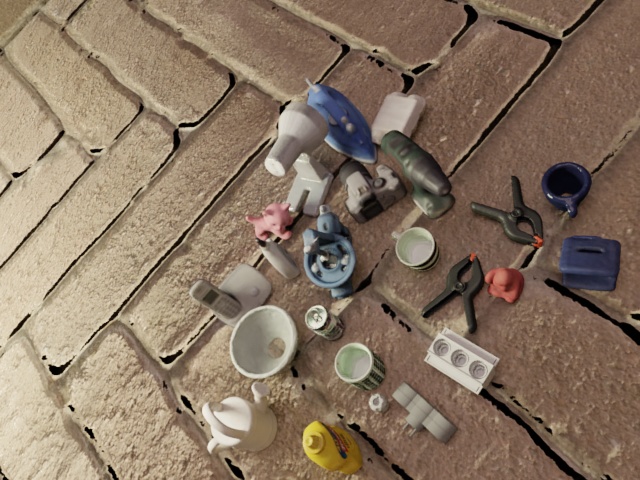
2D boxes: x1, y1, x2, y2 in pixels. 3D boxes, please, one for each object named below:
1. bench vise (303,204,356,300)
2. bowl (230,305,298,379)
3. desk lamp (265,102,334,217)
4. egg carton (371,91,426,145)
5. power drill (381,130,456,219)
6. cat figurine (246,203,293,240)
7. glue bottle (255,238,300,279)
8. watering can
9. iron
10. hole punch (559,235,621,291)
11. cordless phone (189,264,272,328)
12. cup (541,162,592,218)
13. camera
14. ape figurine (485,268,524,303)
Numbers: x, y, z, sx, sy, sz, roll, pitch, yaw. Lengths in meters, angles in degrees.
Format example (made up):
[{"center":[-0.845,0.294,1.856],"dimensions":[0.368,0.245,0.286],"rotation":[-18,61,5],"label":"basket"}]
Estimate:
[{"center":[0.001,0.010,1.264],"dimensions":[0.121,0.220,0.207],"rotation":[-31,58,9],"label":"bench vise"},{"center":[-0.115,0.238,1.297],"dimensions":[0.167,0.075,0.167],"rotation":[-10,63,20],"label":"bowl"},{"center":[-0.047,-0.194,1.386],"dimensions":[0.117,0.214,0.203],"rotation":[12,72,29],"label":"desk lamp"},{"center":[0.192,-0.295,1.409],"dimensions":[0.107,0.070,0.150],"rotation":[18,75,30],"label":"egg carton"},{"center":[0.224,-0.134,1.236],"dimensions":[0.075,0.209,0.229],"rotation":[-40,57,3],"label":"power drill"},{"center":[-0.120,-0.052,1.410],"dimensions":[0.127,0.118,0.067],"rotation":[-5,65,23],"label":"cat figurine"},{"center":[-0.106,0.031,1.331],"dimensions":[0.037,0.174,0.078],"rotation":[-34,57,7],"label":"glue bottle"},{"center":[-0.171,0.371,1.189],"dimensions":[0.100,0.195,0.173],"rotation":[16,74,30],"label":"watering can"},{"center":[0.050,-0.305,1.436],"dimensions":[0.118,0.142,0.257],"rotation":[-40,57,3],"label":"iron"},{"center":[0.513,0.036,1.094],"dimensions":[0.108,0.091,0.101],"rotation":[4,69,26],"label":"hole punch"},{"center":[-0.210,0.114,1.333],"dimensions":[0.093,0.186,0.148],"rotation":[35,84,33],"label":"cordless phone"},{"center":[0.500,-0.086,1.155],"dimensions":[0.091,0.095,0.117],"rotation":[-12,62,19],"label":"cup"},{"center":[0.109,-0.137,1.354],"dimensions":[0.143,0.101,0.136],"rotation":[-33,57,7],"label":"camera"},{"center":[0.367,0.083,1.138],"dimensions":[0.076,0.092,0.077],"rotation":[-28,58,11],"label":"ape figurine"}]
